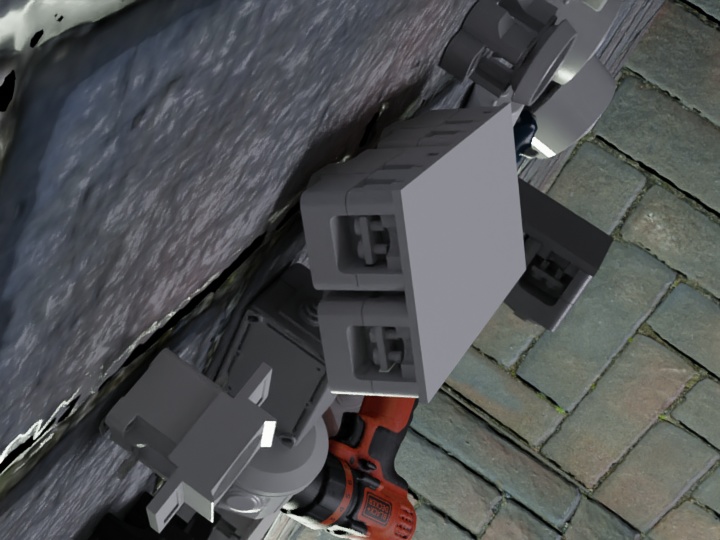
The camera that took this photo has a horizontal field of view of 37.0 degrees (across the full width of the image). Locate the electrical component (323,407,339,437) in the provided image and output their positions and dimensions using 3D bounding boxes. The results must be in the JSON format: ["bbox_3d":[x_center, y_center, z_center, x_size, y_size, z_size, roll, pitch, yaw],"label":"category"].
[{"bbox_3d":[-0.055,0.126,0.841,0.079,0.077,0.044,-15,-170,33],"label":"electrical component"}]

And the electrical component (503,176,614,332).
[{"bbox_3d":[0.091,-0.028,0.746,0.061,0.150,0.089,-60,171,23],"label":"electrical component"}]

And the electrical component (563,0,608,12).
[{"bbox_3d":[0.168,-0.221,0.780,0.076,0.047,0.065,-53,176,-32],"label":"electrical component"}]

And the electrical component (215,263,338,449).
[{"bbox_3d":[-0.034,0.043,0.623,0.061,0.062,0.096,-47,169,-47],"label":"electrical component"}]

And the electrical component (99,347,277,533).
[{"bbox_3d":[-0.077,0.072,0.480,0.081,0.064,0.042,-51,172,-24],"label":"electrical component"}]

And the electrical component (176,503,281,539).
[{"bbox_3d":[-0.126,0.213,0.792,0.186,0.060,0.105,-51,171,-28],"label":"electrical component"}]

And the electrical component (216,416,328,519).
[{"bbox_3d":[-0.064,0.108,0.660,0.080,0.080,0.051,-47,175,-45],"label":"electrical component"}]

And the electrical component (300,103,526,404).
[{"bbox_3d":[0.033,-0.018,0.585,0.186,0.060,0.105,-42,128,-59],"label":"electrical component"}]

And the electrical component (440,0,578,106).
[{"bbox_3d":[0.094,-0.137,0.653,0.078,0.057,0.058,-51,171,-29],"label":"electrical component"}]

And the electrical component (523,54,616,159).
[{"bbox_3d":[0.183,-0.150,0.980,0.108,0.060,0.108,-44,-163,18],"label":"electrical component"}]

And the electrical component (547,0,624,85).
[{"bbox_3d":[0.171,-0.205,0.892,0.099,0.064,0.099,-58,-174,9],"label":"electrical component"}]

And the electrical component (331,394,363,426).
[{"bbox_3d":[-0.026,0.126,0.991,0.099,0.048,0.100,-55,-167,-8],"label":"electrical component"}]

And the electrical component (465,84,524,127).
[{"bbox_3d":[0.100,-0.118,0.828,0.040,0.040,0.078,-51,172,-26],"label":"electrical component"}]
